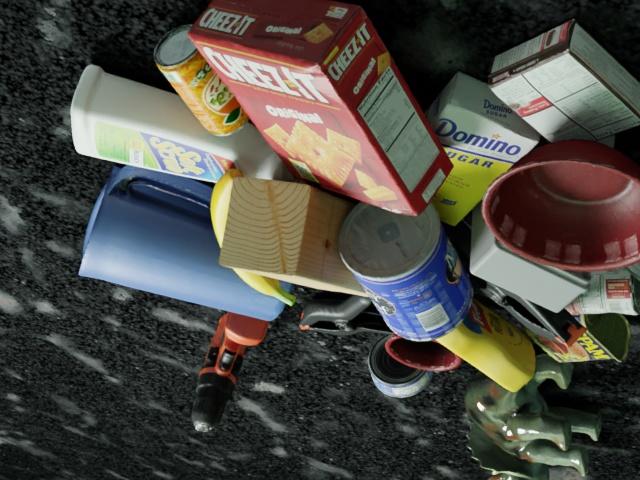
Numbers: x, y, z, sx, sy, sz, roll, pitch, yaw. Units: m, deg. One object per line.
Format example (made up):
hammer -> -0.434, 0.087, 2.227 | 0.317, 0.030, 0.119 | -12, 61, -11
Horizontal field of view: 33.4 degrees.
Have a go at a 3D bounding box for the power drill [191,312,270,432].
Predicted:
power drill -> -0.118, 0.144, 1.418 | 0.057, 0.184, 0.188 | 20, 141, -9

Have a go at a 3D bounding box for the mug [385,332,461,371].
mug -> 0.135, 0.111, 1.317 | 0.093, 0.081, 0.117 | 8, 150, 15

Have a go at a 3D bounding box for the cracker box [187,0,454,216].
cracker box -> 0.003, -0.120, 0.945 | 0.164, 0.072, 0.213 | 20, 159, 40

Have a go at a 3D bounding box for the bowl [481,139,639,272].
bowl -> 0.227, -0.039, 0.941 | 0.162, 0.055, 0.162 | 12, 148, 8

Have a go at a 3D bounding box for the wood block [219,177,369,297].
wood block -> -0.007, 0.001, 1.107 | 0.090, 0.091, 0.205 | 8, 175, 28

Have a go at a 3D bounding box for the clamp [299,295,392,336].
clamp -> 0.036, 0.094, 1.383 | 0.172, 0.039, 0.120 | -5, 144, 32

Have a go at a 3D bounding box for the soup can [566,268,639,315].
soup can -> 0.293, 0.048, 1.146 | 0.102, 0.068, 0.068 | -2, 146, 29

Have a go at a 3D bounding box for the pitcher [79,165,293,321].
pitcher -> -0.148, 0.005, 1.241 | 0.242, 0.145, 0.149 | 17, 180, -10

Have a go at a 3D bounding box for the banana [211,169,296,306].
banana -> -0.081, -0.006, 1.141 | 0.070, 0.037, 0.197 | 3, 138, 26

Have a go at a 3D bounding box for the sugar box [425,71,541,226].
sugar box -> 0.131, -0.082, 1.024 | 0.093, 0.048, 0.176 | 22, 152, -9

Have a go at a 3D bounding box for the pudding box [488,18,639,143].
pudding box -> 0.213, -0.128, 0.912 | 0.113, 0.039, 0.090 | 33, 146, -30

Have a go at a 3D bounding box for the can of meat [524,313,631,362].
can of meat -> 0.300, 0.102, 1.249 | 0.084, 0.057, 0.102 | -11, 141, 44

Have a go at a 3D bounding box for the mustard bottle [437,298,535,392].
mustard bottle -> 0.161, 0.094, 1.224 | 0.191, 0.096, 0.058 | 34, 117, -23

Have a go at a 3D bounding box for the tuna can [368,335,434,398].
tuna can -> 0.108, 0.164, 1.421 | 0.086, 0.086, 0.033 | 5, 147, 20

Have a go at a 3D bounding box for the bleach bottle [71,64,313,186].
bleach bottle -> -0.125, -0.104, 1.100 | 0.251, 0.068, 0.103 | 14, 150, -1

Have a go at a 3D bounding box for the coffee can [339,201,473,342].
coffee can -> 0.090, 0.027, 1.084 | 0.103, 0.102, 0.140 | 1, 150, 25

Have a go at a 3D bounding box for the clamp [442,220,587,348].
clamp -> 0.191, 0.041, 1.127 | 0.210, 0.036, 0.164 | 38, 168, 45
